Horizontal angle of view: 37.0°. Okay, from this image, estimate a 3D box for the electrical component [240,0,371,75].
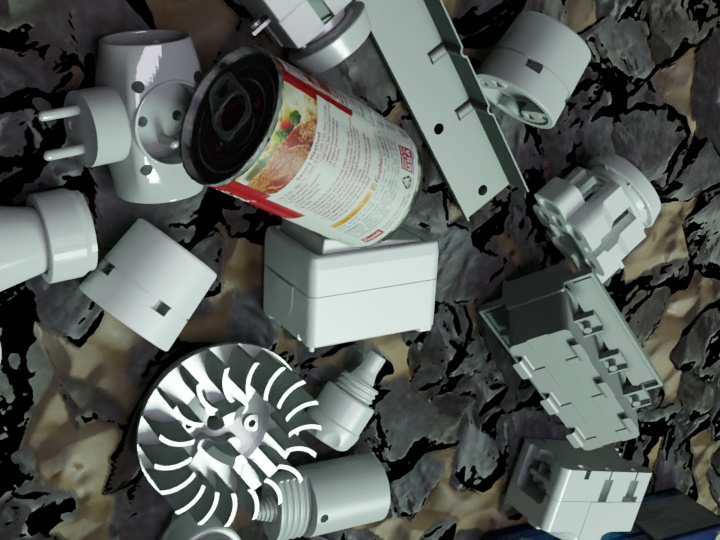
[{"bbox_3d":[-0.027,-0.134,0.549,0.066,0.048,0.055,-44,117,-9],"label":"electrical component"}]

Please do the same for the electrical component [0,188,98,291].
[{"bbox_3d":[-0.159,-0.014,0.515,0.055,0.045,0.045,-14,115,-27],"label":"electrical component"}]

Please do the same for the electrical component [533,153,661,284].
[{"bbox_3d":[0.154,-0.037,0.690,0.057,0.058,0.078,-42,124,-7],"label":"electrical component"}]

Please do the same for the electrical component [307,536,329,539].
[{"bbox_3d":[-0.021,0.220,0.692,0.079,0.044,0.077,32,91,-36],"label":"electrical component"}]

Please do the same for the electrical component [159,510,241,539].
[{"bbox_3d":[-0.087,0.166,0.619,0.043,0.062,0.043,-12,114,-27],"label":"electrical component"}]

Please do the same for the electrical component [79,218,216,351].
[{"bbox_3d":[-0.107,0.007,0.550,0.055,0.055,0.047,41,82,-36],"label":"electrical component"}]

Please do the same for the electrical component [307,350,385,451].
[{"bbox_3d":[-0.006,0.077,0.651,0.035,0.035,0.061,36,85,-36],"label":"electrical component"}]

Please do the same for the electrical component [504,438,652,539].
[{"bbox_3d":[0.155,0.158,0.771,0.089,0.050,0.055,9,104,-34],"label":"electrical component"}]

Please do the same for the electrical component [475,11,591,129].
[{"bbox_3d":[0.102,-0.117,0.629,0.055,0.055,0.047,36,84,-36],"label":"electrical component"}]

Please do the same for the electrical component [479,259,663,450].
[{"bbox_3d":[0.141,0.060,0.709,0.079,0.063,0.121,-21,129,25],"label":"electrical component"}]

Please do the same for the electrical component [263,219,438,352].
[{"bbox_3d":[0.000,0.000,0.607,0.096,0.062,0.061,-8,113,-29],"label":"electrical component"}]

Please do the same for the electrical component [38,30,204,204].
[{"bbox_3d":[-0.115,-0.071,0.516,0.079,0.044,0.077,-18,117,-34],"label":"electrical component"}]

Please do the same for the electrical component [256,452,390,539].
[{"bbox_3d":[-0.027,0.140,0.657,0.081,0.043,0.043,-6,112,-29],"label":"electrical component"}]
